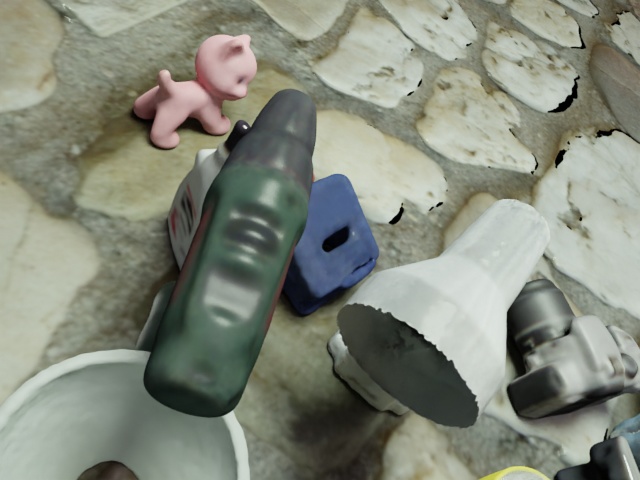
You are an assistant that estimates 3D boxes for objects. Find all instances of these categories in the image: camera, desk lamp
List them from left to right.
[{"bbox_3d":[0.089,0.065,0.475,0.118,0.213,0.204,43,48,5],"label":"desk lamp"},{"bbox_3d":[0.269,0.109,0.618,0.143,0.100,0.136,0,58,-29],"label":"camera"}]

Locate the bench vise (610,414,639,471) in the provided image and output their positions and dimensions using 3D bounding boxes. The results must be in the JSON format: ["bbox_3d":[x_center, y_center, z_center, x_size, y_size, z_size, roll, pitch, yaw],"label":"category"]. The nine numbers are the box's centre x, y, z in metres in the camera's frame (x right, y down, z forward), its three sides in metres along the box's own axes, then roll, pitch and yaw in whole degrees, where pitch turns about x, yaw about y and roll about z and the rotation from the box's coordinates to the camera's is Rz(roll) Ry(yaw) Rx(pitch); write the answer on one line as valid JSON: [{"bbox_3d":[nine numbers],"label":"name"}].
[{"bbox_3d":[0.423,0.168,0.580,0.121,0.219,0.208,35,48,-2],"label":"bench vise"}]

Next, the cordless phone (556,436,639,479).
[{"bbox_3d":[0.311,0.237,0.493,0.094,0.185,0.147,8,54,-24],"label":"cordless phone"}]

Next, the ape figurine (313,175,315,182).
[{"bbox_3d":[-0.034,-0.095,0.602,0.076,0.092,0.077,3,57,-27],"label":"ape figurine"}]

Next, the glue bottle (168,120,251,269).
[{"bbox_3d":[-0.089,-0.039,0.478,0.037,0.173,0.078,-8,62,-33],"label":"glue bottle"}]

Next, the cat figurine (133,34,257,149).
[{"bbox_3d":[-0.118,-0.166,0.589,0.128,0.117,0.067,-28,74,-39],"label":"cat figurine"}]

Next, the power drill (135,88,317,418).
[{"bbox_3d":[-0.072,0.026,0.417,0.076,0.208,0.229,22,50,-13],"label":"power drill"}]

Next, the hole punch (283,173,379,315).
[{"bbox_3d":[0.005,0.002,0.555,0.101,0.091,0.109,49,49,10],"label":"hole punch"}]

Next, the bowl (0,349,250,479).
[{"bbox_3d":[-0.135,0.162,0.375,0.168,0.074,0.167,15,52,-19],"label":"bowl"}]
